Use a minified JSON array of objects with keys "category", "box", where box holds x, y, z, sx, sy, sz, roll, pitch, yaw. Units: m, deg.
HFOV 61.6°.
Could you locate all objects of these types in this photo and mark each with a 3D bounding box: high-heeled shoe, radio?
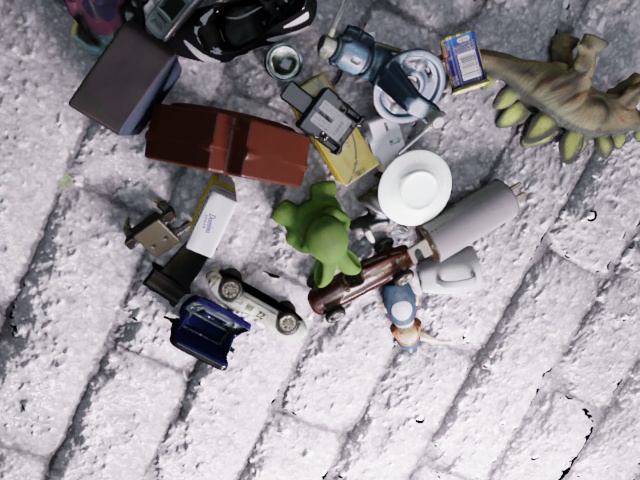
[{"category":"high-heeled shoe","box":[-0.128,-0.316,0.790,0.249,0.145,0.086,-15,104,-7]},{"category":"radio","box":[-0.260,-0.217,0.752,0.073,0.230,0.131,34,93,-17]}]

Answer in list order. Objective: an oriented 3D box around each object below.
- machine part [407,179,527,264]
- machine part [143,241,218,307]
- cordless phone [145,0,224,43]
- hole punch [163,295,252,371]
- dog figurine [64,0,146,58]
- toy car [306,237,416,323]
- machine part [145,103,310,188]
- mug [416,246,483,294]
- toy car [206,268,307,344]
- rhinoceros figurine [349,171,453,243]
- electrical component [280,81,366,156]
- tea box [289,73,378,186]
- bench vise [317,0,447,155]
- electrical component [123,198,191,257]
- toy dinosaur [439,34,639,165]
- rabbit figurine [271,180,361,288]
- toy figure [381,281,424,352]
[{"category":"machine part","box":[0.257,-0.034,0.942,0.243,0.079,0.079,-29,106,-7]},{"category":"machine part","box":[-0.234,0.044,0.917,0.084,0.039,0.139,42,96,-10]},{"category":"cordless phone","box":[-0.202,-0.387,0.781,0.184,0.088,0.147,-44,78,9]},{"category":"hole punch","box":[-0.185,0.144,0.907,0.142,0.116,0.092,29,91,-18]},{"category":"dog figurine","box":[-0.318,-0.345,0.719,0.108,0.219,0.191,-13,104,-2]},{"category":"toy car","box":[0.071,0.066,0.941,0.202,0.053,0.089,-27,61,0]},{"category":"machine part","box":[-0.132,-0.138,0.788,0.201,0.201,0.087,0,103,-55]},{"category":"mug","box":[0.231,0.065,0.961,0.107,0.110,0.080,-11,110,8]},{"category":"toy car","box":[-0.110,0.112,0.931,0.201,0.073,0.056,32,96,-14]},{"category":"rhinoceros figurine","box":[0.134,-0.066,0.933,0.190,0.073,0.112,-27,116,-3]},{"category":"electrical component","box":[-0.001,-0.188,0.791,0.119,0.048,0.075,39,94,-17]},{"category":"tea box","box":[0.016,-0.178,0.870,0.068,0.098,0.169,-34,104,0]},{"category":"bench vise","box":[0.110,-0.240,0.804,0.223,0.241,0.129,24,118,-35]},{"category":"electrical component","box":[-0.275,-0.019,0.894,0.102,0.045,0.078,-39,134,4]},{"category":"toy dinosaur","box":[0.407,-0.245,0.912,0.471,0.105,0.198,25,103,-2]},{"category":"rabbit figurine","box":[-0.002,-0.003,0.871,0.121,0.170,0.159,-20,105,-3]},{"category":"toy figure","box":[0.153,0.144,0.991,0.064,0.058,0.154,-5,110,32]}]
